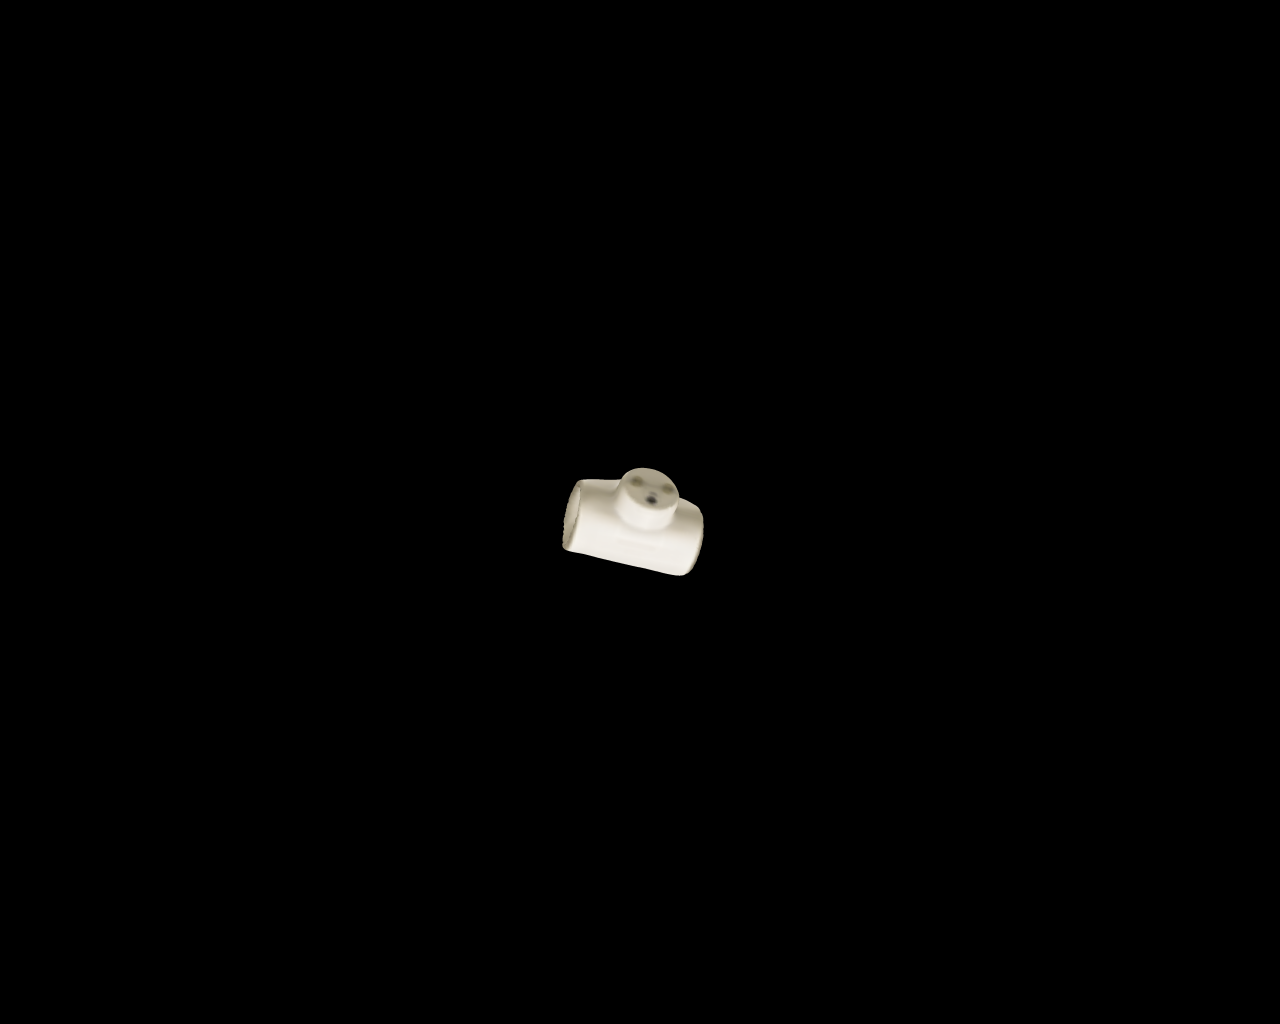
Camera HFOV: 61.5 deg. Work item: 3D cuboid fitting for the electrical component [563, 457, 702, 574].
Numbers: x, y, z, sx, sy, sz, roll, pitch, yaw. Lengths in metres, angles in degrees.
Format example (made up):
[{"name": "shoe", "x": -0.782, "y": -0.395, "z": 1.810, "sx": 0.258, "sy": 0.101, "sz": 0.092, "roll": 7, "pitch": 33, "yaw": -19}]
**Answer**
[{"name": "electrical component", "x": 0.001, "y": -0.003, "z": 0.650, "sx": 0.077, "sy": 0.043, "sz": 0.079, "roll": 13, "pitch": -47, "yaw": -12}]
